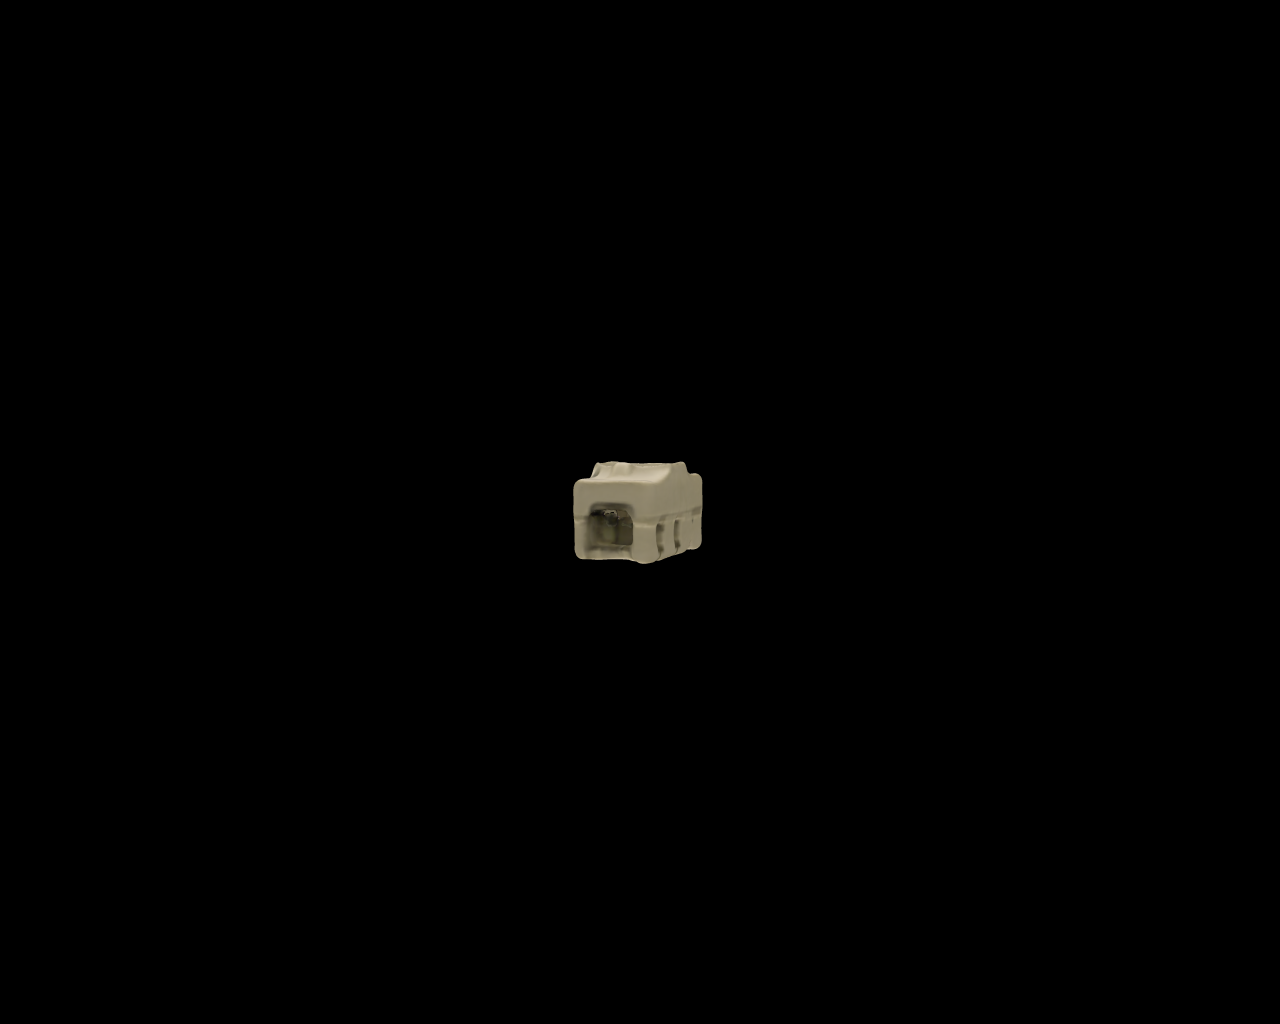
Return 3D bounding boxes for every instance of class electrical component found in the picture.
[{"bbox_3d":[0.001,-0.003,0.650,0.050,0.055,0.089,2,5,24],"label":"electrical component"}]
